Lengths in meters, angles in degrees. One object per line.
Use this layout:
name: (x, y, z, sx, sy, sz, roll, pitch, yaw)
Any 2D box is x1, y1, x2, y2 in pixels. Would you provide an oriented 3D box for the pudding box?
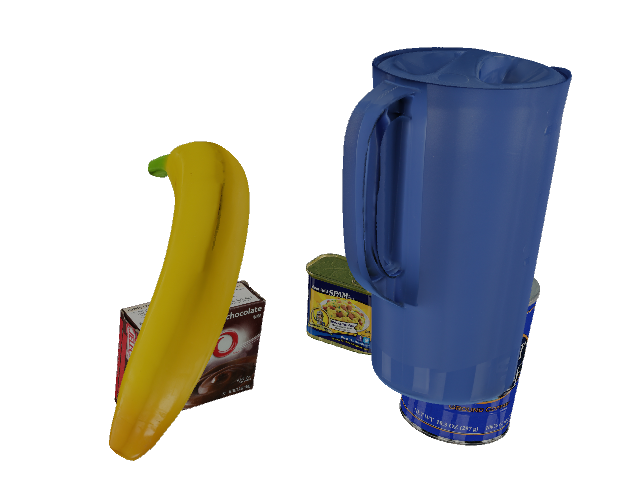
pudding box: (-0.102, 0.086, 0.834, 0.113, 0.090, 0.039, -14, 39, -35)

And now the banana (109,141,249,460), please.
banana: (-0.063, 0.011, 0.512, 0.037, 0.197, 0.070, 27, -52, -23)

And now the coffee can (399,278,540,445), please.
coffee can: (0.131, 0.095, 0.952, 0.103, 0.140, 0.103, 6, 23, -3)

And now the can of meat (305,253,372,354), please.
can of meat: (0.034, 0.071, 1.177, 0.102, 0.084, 0.057, 16, 28, 27)

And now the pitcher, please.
pitcher: (0.088, -0.009, 0.751, 0.149, 0.243, 0.145, 3, 21, 1)
